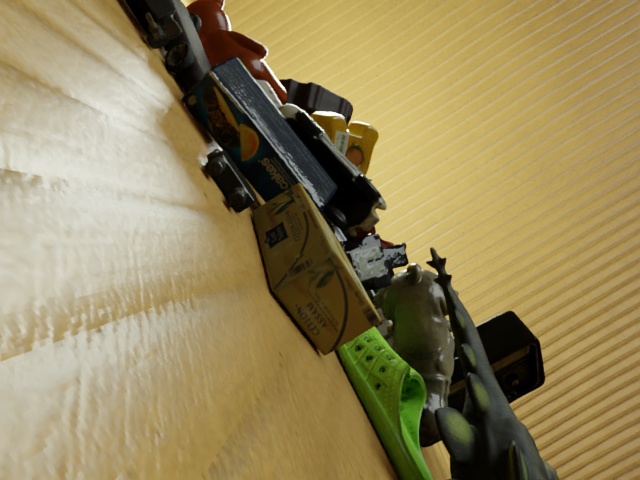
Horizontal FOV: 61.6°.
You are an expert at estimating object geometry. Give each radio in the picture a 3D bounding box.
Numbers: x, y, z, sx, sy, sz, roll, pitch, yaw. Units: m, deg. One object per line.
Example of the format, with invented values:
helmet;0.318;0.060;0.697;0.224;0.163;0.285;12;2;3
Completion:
radio;0.221;0.215;0.818;0.131;0.230;0.073;62;2;-37

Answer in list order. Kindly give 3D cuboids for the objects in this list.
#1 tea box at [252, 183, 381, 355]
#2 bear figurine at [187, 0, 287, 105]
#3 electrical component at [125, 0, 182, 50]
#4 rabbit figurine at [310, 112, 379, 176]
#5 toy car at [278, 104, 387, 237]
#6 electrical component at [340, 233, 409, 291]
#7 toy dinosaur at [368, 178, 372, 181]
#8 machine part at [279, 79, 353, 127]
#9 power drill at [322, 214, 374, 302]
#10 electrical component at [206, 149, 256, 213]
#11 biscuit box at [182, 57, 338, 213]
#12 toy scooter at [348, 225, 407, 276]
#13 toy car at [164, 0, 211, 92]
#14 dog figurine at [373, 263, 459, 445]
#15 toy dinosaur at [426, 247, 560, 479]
tea box;-0.010;0.022;0.549;0.098;0.068;0.170;56;3;-28
bear figurine;-0.157;-0.293;0.868;0.196;0.120;0.131;54;-2;26
electrical component;-0.202;-0.268;0.609;0.078;0.045;0.102;5;-50;58
rabbit figurine;-0.001;-0.131;0.902;0.173;0.122;0.162;17;-73;45
toy car;0.004;-0.092;0.715;0.201;0.073;0.056;47;8;0
electrical component;0.059;0.030;0.697;0.119;0.048;0.074;-16;89;-45
toy dinosaur;0.010;-0.142;1.211;0.131;0.192;0.405;59;5;-10
machine part;-0.030;-0.244;1.021;0.179;0.179;0.056;41;62;-77
power drill;-0.002;-0.002;0.793;0.232;0.086;0.207;57;-1;-3
electrical component;-0.089;-0.061;0.535;0.063;0.021;0.094;57;4;-14
biscuit box;-0.067;-0.110;0.633;0.202;0.059;0.063;51;37;-12
toy scooter;0.112;0.049;1.051;0.135;0.075;0.183;7;-78;44
toy car;-0.182;-0.260;0.705;0.089;0.053;0.202;30;30;-59
dog figurine;0.131;0.147;0.707;0.191;0.121;0.172;-81;150;-50
toy dinosaur;0.172;0.236;0.510;0.198;0.105;0.471;47;27;-54
